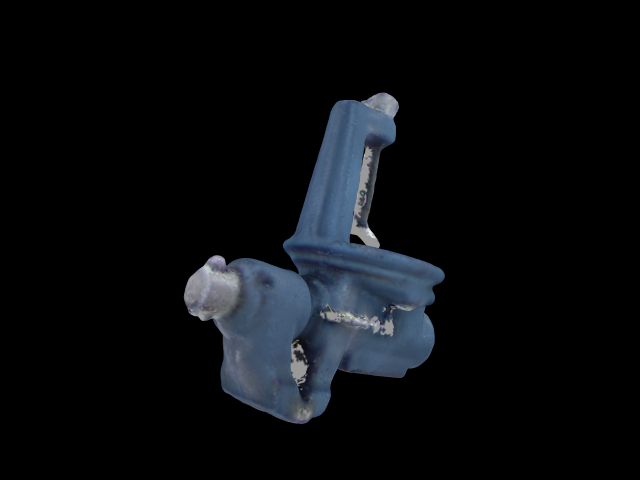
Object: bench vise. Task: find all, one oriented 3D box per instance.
[{"bbox_3d":[0.014,0.002,0.394,0.121,0.220,0.208,2,5,29],"label":"bench vise"}]
